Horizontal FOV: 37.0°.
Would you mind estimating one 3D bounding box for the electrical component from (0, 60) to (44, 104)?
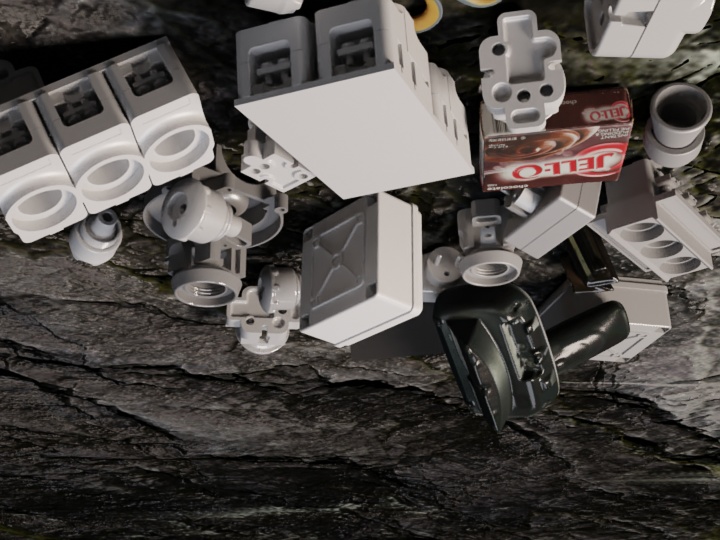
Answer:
[{"bbox_3d":[-0.260,-0.108,0.771,0.078,0.058,0.057,-22,159,-13],"label":"electrical component"}]

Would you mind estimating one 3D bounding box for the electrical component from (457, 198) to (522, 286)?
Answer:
[{"bbox_3d":[0.117,-0.021,0.978,0.058,0.057,0.078,-4,155,7],"label":"electrical component"}]

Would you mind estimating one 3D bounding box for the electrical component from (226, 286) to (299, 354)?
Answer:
[{"bbox_3d":[-0.102,0.054,1.129,0.078,0.058,0.057,3,152,-8],"label":"electrical component"}]

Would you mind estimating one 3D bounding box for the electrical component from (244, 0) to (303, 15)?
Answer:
[{"bbox_3d":[-0.064,-0.180,0.649,0.062,0.043,0.043,9,153,-16],"label":"electrical component"}]

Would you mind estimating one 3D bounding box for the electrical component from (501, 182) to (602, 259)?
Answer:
[{"bbox_3d":[0.147,-0.060,0.907,0.076,0.047,0.083,28,146,-14],"label":"electrical component"}]

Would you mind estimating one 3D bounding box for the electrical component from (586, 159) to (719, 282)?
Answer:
[{"bbox_3d":[0.257,-0.043,0.929,0.079,0.063,0.121,-19,149,33],"label":"electrical component"}]

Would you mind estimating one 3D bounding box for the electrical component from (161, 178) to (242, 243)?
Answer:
[{"bbox_3d":[-0.118,-0.041,0.827,0.048,0.048,0.062,-19,156,33],"label":"electrical component"}]

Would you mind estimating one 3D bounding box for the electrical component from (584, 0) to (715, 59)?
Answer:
[{"bbox_3d":[0.180,-0.174,0.658,0.059,0.053,0.095,1,155,-4],"label":"electrical component"}]

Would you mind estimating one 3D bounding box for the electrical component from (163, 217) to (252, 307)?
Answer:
[{"bbox_3d":[-0.126,-0.005,0.886,0.078,0.057,0.058,-17,150,30],"label":"electrical component"}]

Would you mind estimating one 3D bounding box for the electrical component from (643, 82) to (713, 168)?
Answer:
[{"bbox_3d":[0.239,-0.108,0.812,0.045,0.045,0.055,-4,155,6],"label":"electrical component"}]

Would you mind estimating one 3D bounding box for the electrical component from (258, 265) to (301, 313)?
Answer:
[{"bbox_3d":[-0.069,0.018,1.071,0.062,0.048,0.048,-1,156,-17],"label":"electrical component"}]

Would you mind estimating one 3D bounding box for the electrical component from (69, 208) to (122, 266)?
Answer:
[{"bbox_3d":[-0.232,-0.033,0.953,0.043,0.043,0.062,11,151,-24],"label":"electrical component"}]

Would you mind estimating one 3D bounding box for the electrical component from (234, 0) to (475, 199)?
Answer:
[{"bbox_3d":[0.002,-0.115,0.743,0.105,0.060,0.186,-10,162,18],"label":"electrical component"}]

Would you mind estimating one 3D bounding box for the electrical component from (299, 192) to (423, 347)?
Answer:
[{"bbox_3d":[0.000,0.000,0.958,0.056,0.108,0.109,22,146,-36],"label":"electrical component"}]

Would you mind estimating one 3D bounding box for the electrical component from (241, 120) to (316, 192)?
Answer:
[{"bbox_3d":[-0.061,-0.096,0.812,0.048,0.055,0.066,-22,147,38],"label":"electrical component"}]

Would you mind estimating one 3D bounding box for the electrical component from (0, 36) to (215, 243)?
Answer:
[{"bbox_3d":[-0.184,-0.086,0.751,0.150,0.061,0.089,-26,157,-11],"label":"electrical component"}]

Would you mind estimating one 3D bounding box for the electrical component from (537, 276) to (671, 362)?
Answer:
[{"bbox_3d":[0.255,0.053,1.140,0.109,0.056,0.108,5,154,-13],"label":"electrical component"}]

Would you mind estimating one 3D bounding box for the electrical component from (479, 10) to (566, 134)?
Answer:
[{"bbox_3d":[0.111,-0.130,0.733,0.058,0.078,0.057,-5,176,10],"label":"electrical component"}]

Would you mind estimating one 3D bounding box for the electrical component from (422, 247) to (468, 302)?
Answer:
[{"bbox_3d":[0.080,0.002,1.040,0.077,0.044,0.079,1,155,-5],"label":"electrical component"}]
